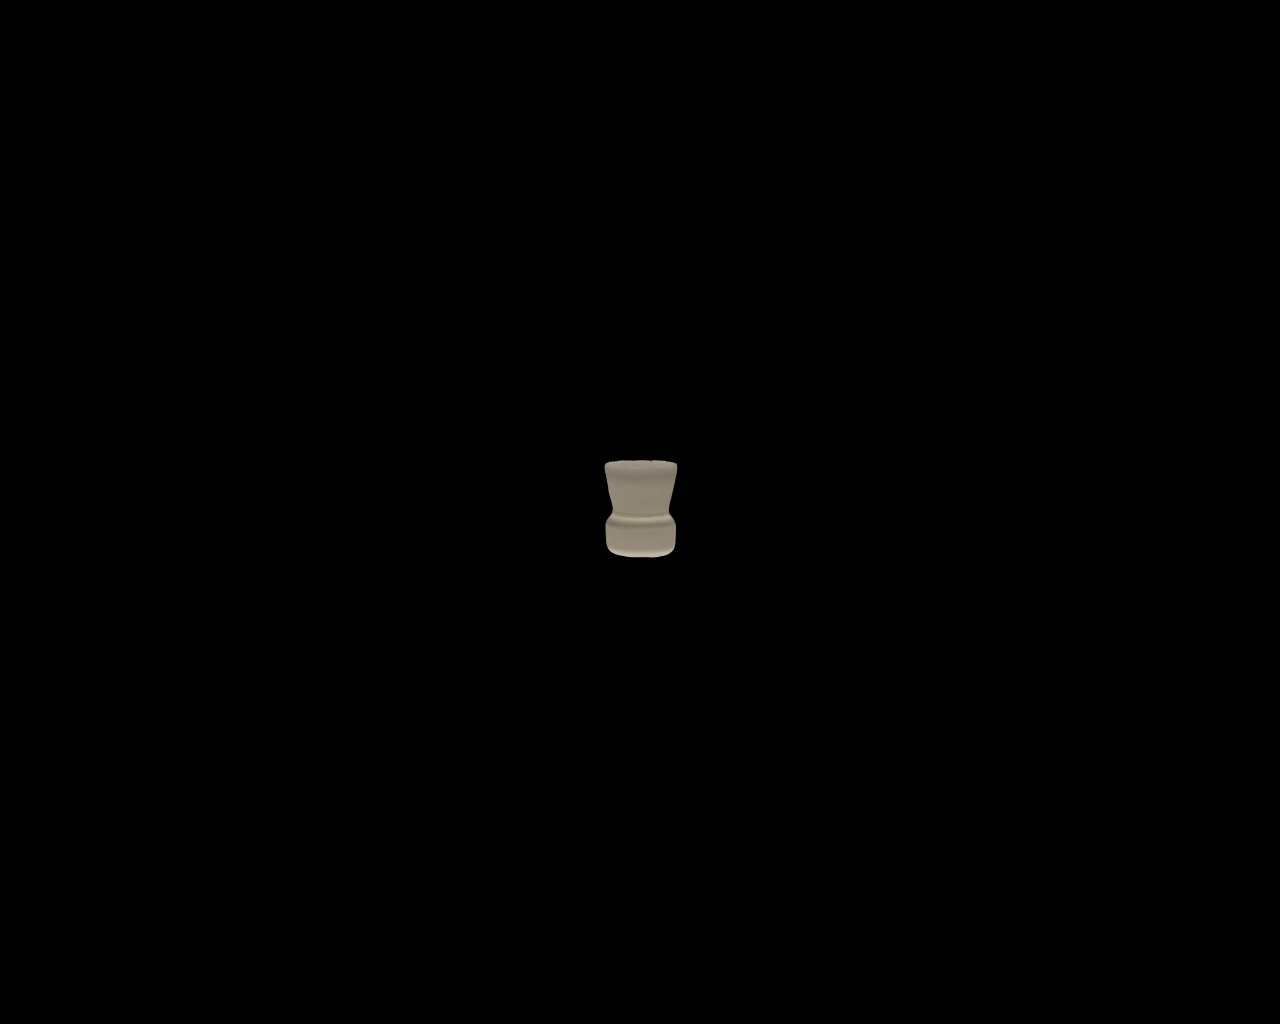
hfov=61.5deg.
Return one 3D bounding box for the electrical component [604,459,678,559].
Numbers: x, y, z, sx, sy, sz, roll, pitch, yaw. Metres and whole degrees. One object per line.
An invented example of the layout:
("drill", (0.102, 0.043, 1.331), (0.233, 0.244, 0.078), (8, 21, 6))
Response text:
("electrical component", (0.001, -0.003, 0.650), (0.045, 0.055, 0.045), (0, 9, 0))
